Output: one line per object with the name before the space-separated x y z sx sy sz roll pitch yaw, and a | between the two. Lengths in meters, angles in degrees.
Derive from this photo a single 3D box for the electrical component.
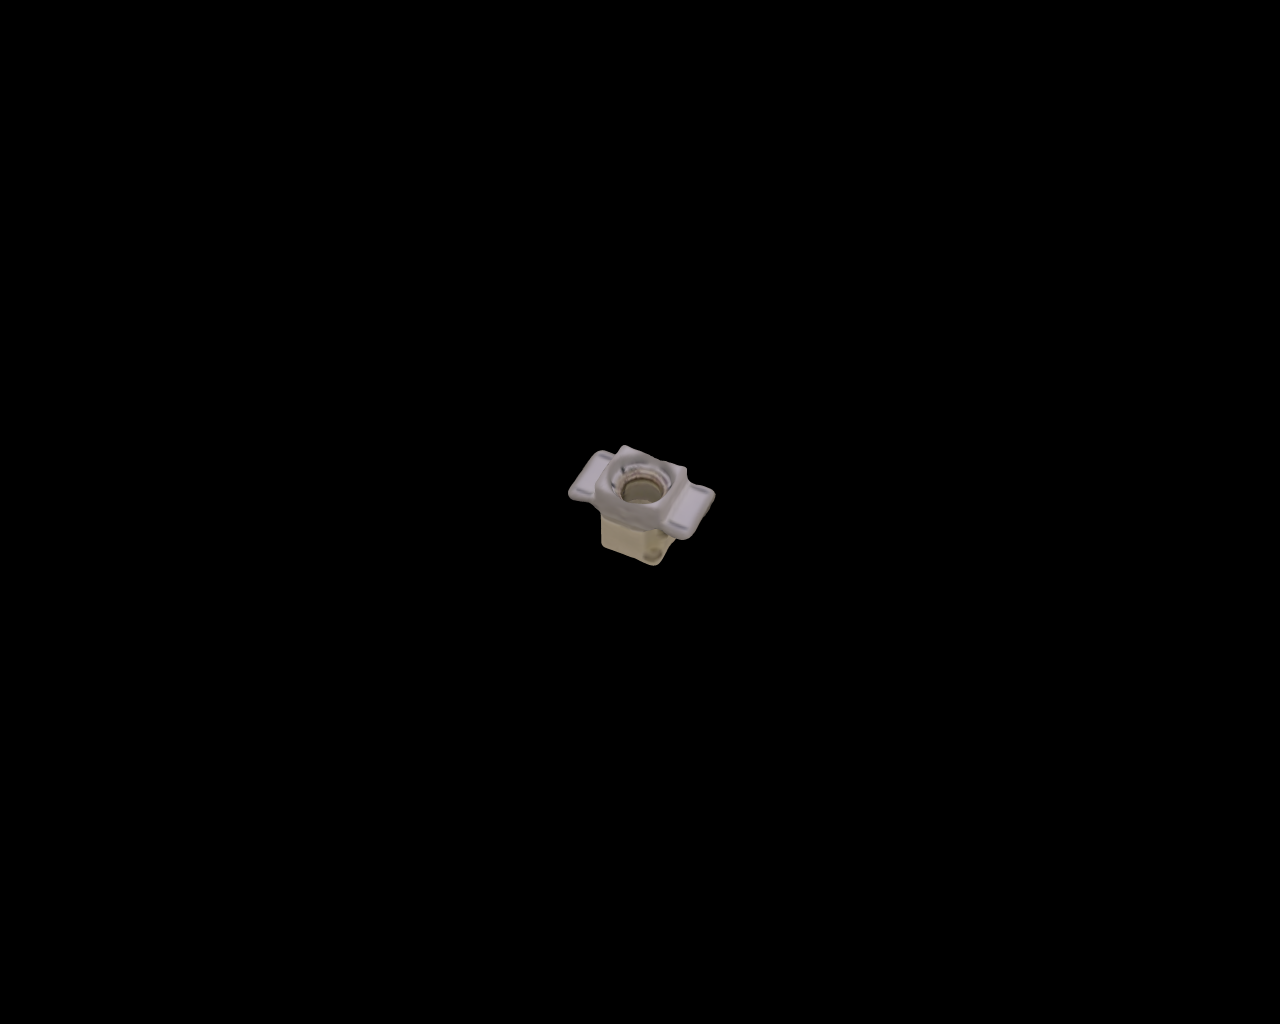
electrical component | 0.001 -0.003 0.650 0.081 0.042 0.063 22 -38 18
